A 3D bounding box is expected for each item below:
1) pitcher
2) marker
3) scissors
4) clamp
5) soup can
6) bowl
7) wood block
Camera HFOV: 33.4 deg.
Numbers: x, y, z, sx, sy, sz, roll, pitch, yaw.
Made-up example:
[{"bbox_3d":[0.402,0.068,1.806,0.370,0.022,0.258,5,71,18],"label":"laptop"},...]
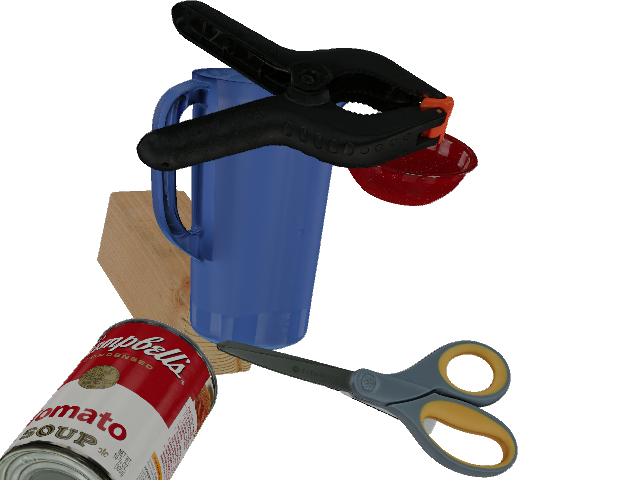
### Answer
[{"bbox_3d":[-0.064,-0.030,0.943,0.149,0.243,0.145,7,13,7],"label":"pitcher"},{"bbox_3d":[0.050,0.146,0.991,0.121,0.020,0.020,22,6,16],"label":"marker"},{"bbox_3d":[0.041,0.079,0.677,0.201,0.096,0.016,30,-32,-5],"label":"scissors"},{"bbox_3d":[-0.016,-0.071,0.585,0.171,0.120,0.039,14,-31,5],"label":"clamp"},{"bbox_3d":[-0.098,0.092,0.500,0.069,0.068,0.102,0,28,19],"label":"soup can"},{"bbox_3d":[0.093,-0.083,1.209,0.162,0.055,0.162,8,26,-4],"label":"bowl"},{"bbox_3d":[-0.145,0.039,1.091,0.090,0.091,0.206,-3,34,-34],"label":"wood block"}]
